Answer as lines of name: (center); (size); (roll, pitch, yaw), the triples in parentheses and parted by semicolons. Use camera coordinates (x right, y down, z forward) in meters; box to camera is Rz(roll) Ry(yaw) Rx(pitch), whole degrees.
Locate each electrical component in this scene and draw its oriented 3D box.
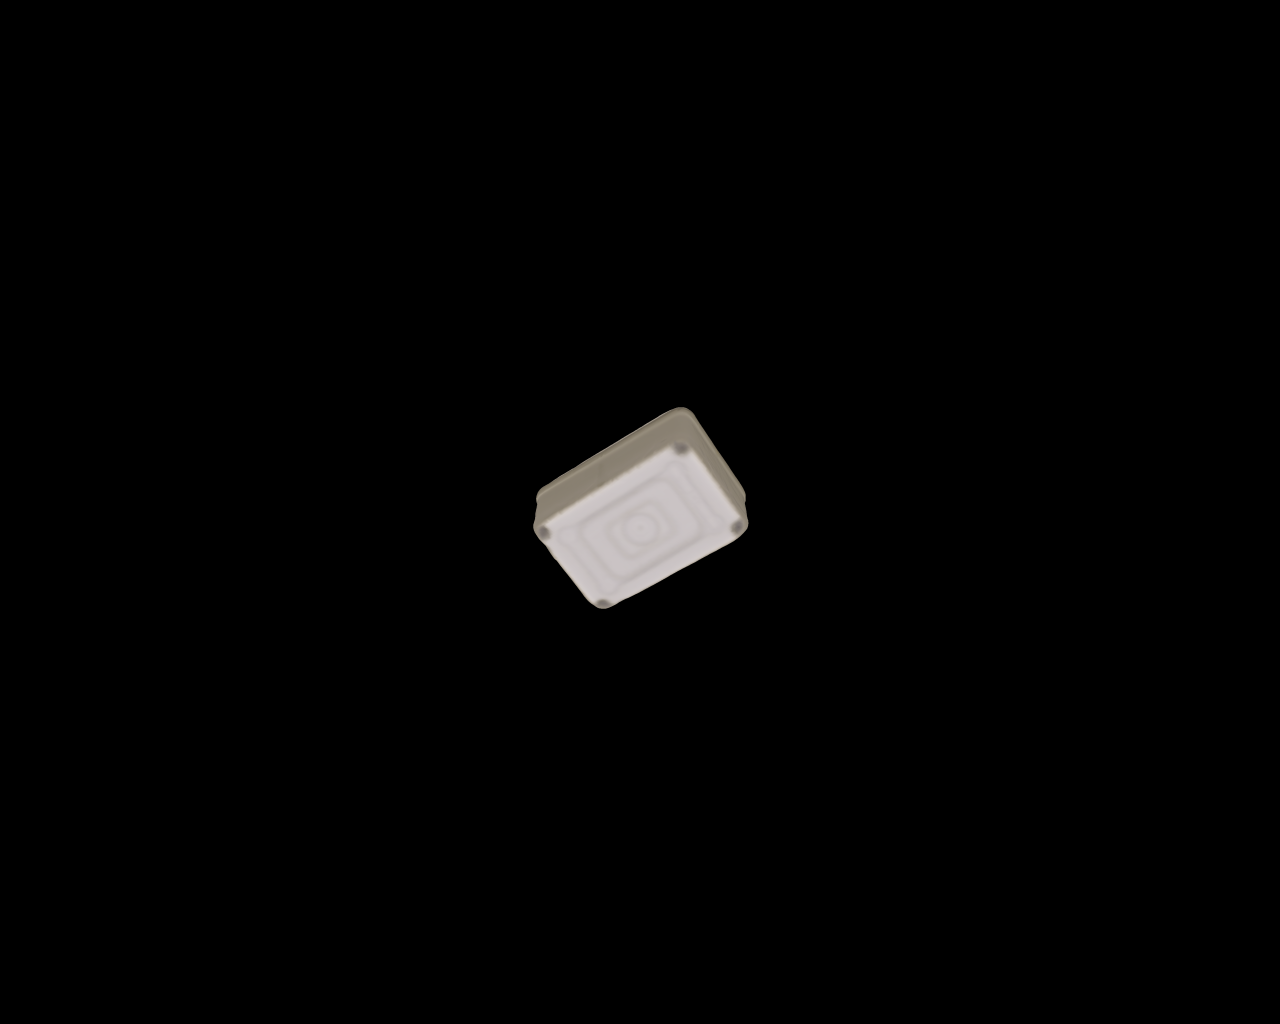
electrical component: (0.001, -0.003, 0.650); (0.113, 0.078, 0.057); (-30, 23, 14)
